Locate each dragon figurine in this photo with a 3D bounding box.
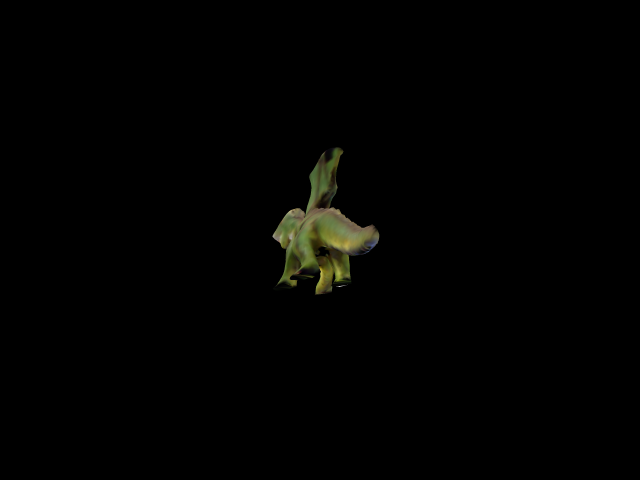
[{"bbox_3d":[0.003,-0.043,0.850,0.122,0.247,0.404,9,-22,-22],"label":"dragon figurine"}]
